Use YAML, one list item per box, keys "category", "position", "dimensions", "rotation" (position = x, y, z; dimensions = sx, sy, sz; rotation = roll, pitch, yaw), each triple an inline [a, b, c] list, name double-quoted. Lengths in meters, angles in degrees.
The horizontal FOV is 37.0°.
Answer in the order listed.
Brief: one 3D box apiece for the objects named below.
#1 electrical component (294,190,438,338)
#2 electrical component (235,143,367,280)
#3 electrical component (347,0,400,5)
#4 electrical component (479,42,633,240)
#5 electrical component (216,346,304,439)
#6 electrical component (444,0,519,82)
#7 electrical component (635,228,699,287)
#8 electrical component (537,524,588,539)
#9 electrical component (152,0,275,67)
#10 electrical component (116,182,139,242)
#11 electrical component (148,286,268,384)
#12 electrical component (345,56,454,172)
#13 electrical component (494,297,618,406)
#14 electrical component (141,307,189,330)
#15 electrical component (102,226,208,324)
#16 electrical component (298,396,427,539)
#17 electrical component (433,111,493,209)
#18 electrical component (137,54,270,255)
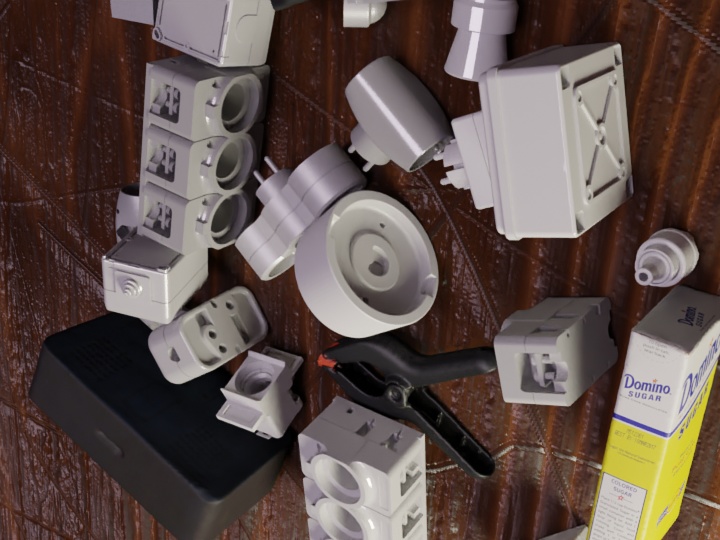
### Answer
- category: "electrical component"
  position: [0.000, 0.000, 0.825]
  dimensions: [0.060, 0.108, 0.108]
  rotation: [-29, 89, 46]
- category: "electrical component"
  position: [-0.060, -0.059, 0.878]
  dimensions: [0.073, 0.052, 0.138]
  rotation: [52, 129, 9]
- category: "electrical component"
  position: [0.025, -0.248, 0.733]
  dimensions: [0.079, 0.063, 0.121]
  rotation: [5, 111, 35]
- category: "electrical component"
  position: [0.129, -0.085, 0.691]
  dimensions: [0.056, 0.109, 0.108]
  rotation: [2, 109, 34]
- category: "electrical component"
  position: [-0.084, 0.112, 0.952]
  dimensions: [0.042, 0.081, 0.063]
  rotation: [14, 144, 34]
- category: "electrical component"
  position: [0.083, -0.161, 0.736]
  dimensions: [0.045, 0.045, 0.055]
  rotation: [21, 119, 29]
- category: "electrical component"
  position: [0.197, -0.005, 0.702]
  dimensions: [0.035, 0.061, 0.035]
  rotation: [14, 116, 32]
- category: "electrical component"
  position: [0.140, 0.245, 0.834]
  dimensions: [0.083, 0.076, 0.047]
  rotation: [-33, 87, 40]
- category: "electrical component"
  position: [-0.118, -0.205, 0.860]
  dimensions: [0.096, 0.061, 0.061]
  rotation: [27, 115, 32]
- category: "electrical component"
  position: [-0.180, -0.035, 0.984]
  dimensions: [0.079, 0.043, 0.077]
  rotation: [11, 115, 24]
- category: "electrical component"
  position: [-0.137, 0.058, 0.954]
  dimensions: [0.059, 0.095, 0.053]
  rotation: [-25, 94, 40]
- category: "electrical component"
  position: [0.019, -0.105, 0.807]
  dimensions: [0.077, 0.043, 0.079]
  rotation: [52, 130, 8]
- category: "electrical component"
  position: [0.135, 0.055, 0.754]
  dimensions: [0.056, 0.089, 0.050]
  rotation: [-1, 107, 37]
- category: "electrical component"
  position: [-0.188, 0.035, 1.018]
  dimensions: [0.081, 0.043, 0.043]
  rotation: [39, 126, 18]
- category: "electrical component"
  position: [-0.177, 0.006, 0.920]
  dimensions: [0.062, 0.096, 0.061]
  rotation: [13, 122, 14]
- category: "electrical component"
  position: [0.002, 0.194, 0.906]
  dimensions: [0.089, 0.062, 0.150]
  rotation: [20, 132, 29]
- category: "electrical component"
  position: [0.086, -0.079, 0.765]
  dimensions: [0.077, 0.047, 0.065]
  rotation: [-11, 99, 40]
- category: "electrical component"
  position: [-0.127, -0.097, 0.889]
  dimensions: [0.062, 0.089, 0.150]
  rotation: [25, 121, 27]
